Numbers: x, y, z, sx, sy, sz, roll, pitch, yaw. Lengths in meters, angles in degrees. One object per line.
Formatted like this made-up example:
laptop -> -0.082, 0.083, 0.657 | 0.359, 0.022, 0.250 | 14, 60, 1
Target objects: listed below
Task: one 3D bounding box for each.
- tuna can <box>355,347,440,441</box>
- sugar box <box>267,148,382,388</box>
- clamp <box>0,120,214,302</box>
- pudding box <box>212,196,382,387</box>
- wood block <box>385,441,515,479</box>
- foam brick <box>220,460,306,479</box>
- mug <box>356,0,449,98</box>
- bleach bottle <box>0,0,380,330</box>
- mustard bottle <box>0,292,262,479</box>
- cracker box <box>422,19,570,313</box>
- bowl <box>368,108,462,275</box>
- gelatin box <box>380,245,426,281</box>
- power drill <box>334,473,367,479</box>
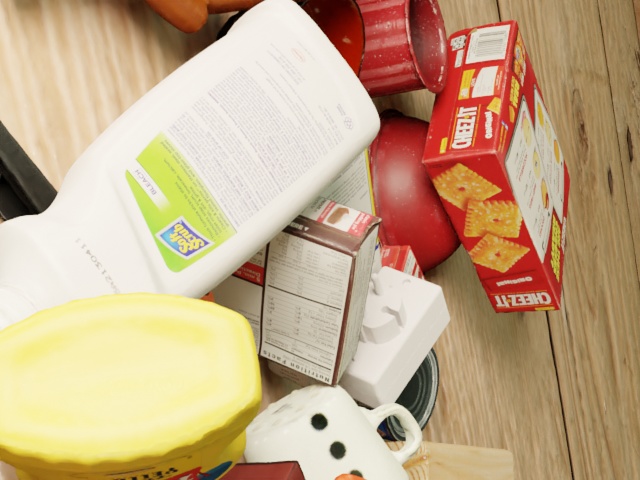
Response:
tuna can -> 0.060, 0.116, 0.845 | 0.085, 0.034, 0.086 | -14, 108, -53
sugar box -> -0.005, 0.001, 0.687 | 0.093, 0.048, 0.176 | -40, 138, -37
clamp -> -0.123, 0.008, 0.511 | 0.209, 0.036, 0.164 | 7, 78, -60
pudding box -> -0.019, 0.023, 0.617 | 0.039, 0.090, 0.113 | -57, 162, -44
wood block -> 0.078, 0.204, 0.820 | 0.205, 0.091, 0.090 | 25, 61, -60
foam brick -> -0.046, 0.158, 0.586 | 0.051, 0.078, 0.053 | -61, 137, -53
mug -> 0.054, -0.163, 0.871 | 0.117, 0.082, 0.093 | -53, 130, -55
bleach bottle -> -0.071, -0.026, 0.501 | 0.102, 0.068, 0.250 | 51, 45, -3
mustard bottle -> -0.078, 0.078, 0.435 | 0.192, 0.096, 0.058 | 108, -28, -68
cracker box -> 0.164, -0.061, 0.957 | 0.213, 0.072, 0.164 | 59, 35, -43
bowl -> 0.099, -0.043, 0.966 | 0.162, 0.055, 0.162 | 27, 59, -60
gelatin box -> 0.069, 0.060, 0.906 | 0.089, 0.030, 0.073 | 63, 34, -37
power drill -> -0.029, 0.192, 0.512 | 0.184, 0.188, 0.057 | 32, 21, -52
